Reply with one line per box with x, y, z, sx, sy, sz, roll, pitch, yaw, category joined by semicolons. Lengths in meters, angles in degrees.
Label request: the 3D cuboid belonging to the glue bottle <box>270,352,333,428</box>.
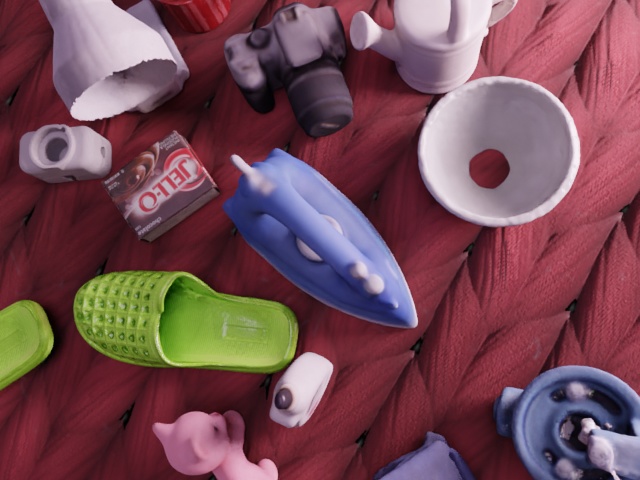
-0.024;0.153;0.570;0.037;0.173;0.078;21;84;11;glue bottle

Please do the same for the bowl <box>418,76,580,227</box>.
0.191;-0.089;0.633;0.167;0.075;0.167;-1;80;7;bowl

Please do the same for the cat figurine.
-0.111;0.228;0.598;0.067;0.118;0.127;-40;78;0;cat figurine

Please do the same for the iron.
0.006;0.002;0.608;0.258;0.141;0.119;41;88;12;iron

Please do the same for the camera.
-0.027;-0.190;0.666;0.143;0.101;0.137;-20;78;4;camera

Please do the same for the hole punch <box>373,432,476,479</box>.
0.112;0.264;0.576;0.101;0.091;0.108;-31;78;2;hole punch

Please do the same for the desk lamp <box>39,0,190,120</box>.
-0.234;-0.219;0.640;0.118;0.213;0.203;-30;78;2;desk lamp

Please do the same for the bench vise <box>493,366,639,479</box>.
0.273;0.170;0.505;0.207;0.220;0.121;-8;79;6;bench vise

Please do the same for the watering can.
0.121;-0.236;0.606;0.173;0.194;0.101;-38;78;0;watering can
